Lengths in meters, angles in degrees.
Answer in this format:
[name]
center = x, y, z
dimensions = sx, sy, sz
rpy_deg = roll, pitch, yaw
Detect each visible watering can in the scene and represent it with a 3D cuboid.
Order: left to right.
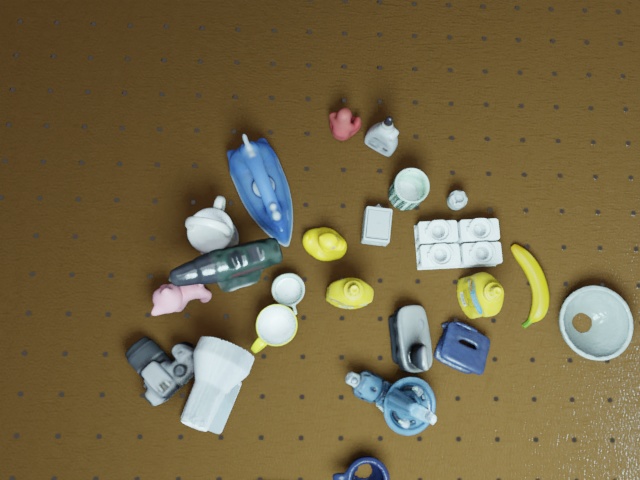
[watering can]
center = -0.234, -0.011, 1.238
dimensions = 0.101, 0.194, 0.173
rpy_deg = -9, 81, -4

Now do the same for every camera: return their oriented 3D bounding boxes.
[camera]
center = -0.343, 0.265, 1.235
dimensions = 0.143, 0.101, 0.137
rpy_deg = -44, 85, -8

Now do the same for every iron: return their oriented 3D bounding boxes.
[iron]
center = -0.123, -0.113, 1.286
dimensions = 0.118, 0.141, 0.258
rpy_deg = -23, 82, -6

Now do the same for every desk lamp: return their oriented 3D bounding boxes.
[desk lamp]
center = -0.217, 0.303, 1.177
dimensions = 0.118, 0.213, 0.203
rpy_deg = 20, 80, 1

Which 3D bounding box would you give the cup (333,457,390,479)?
[cup]
center = 0.083, 0.502, 1.219
dimensions = 0.118, 0.095, 0.092
rpy_deg = 3, 81, -2

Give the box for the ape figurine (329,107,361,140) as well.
[ape figurine]
center = 0.057, -0.281, 1.347
dimensions = 0.078, 0.092, 0.076
rpy_deg = 30, 81, 3

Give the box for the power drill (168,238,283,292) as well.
[power drill]
center = -0.191, 0.060, 1.221
dimensions = 0.229, 0.208, 0.075
rpy_deg = -19, 82, -5

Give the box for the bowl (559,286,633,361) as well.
[bowl]
center = 0.615, 0.190, 1.305
dimensions = 0.167, 0.074, 0.167
rpy_deg = 0, 81, -2

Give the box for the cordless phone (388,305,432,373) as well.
[cordless phone]
center = 0.207, 0.212, 1.226
dimensions = 0.094, 0.185, 0.147
rpy_deg = -9, 81, -4

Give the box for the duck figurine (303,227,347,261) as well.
[duck figurine]
center = 0.012, 0.005, 1.301
dimensions = 0.104, 0.086, 0.077
rpy_deg = 16, 80, 0

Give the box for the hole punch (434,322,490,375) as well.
[hole punch]
center = 0.318, 0.239, 1.275
dimensions = 0.108, 0.091, 0.101
rpy_deg = 24, 80, 2

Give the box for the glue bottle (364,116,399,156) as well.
[glue bottle]
center = 0.147, -0.244, 1.304
dimensions = 0.078, 0.173, 0.037
rpy_deg = 32, 81, 3

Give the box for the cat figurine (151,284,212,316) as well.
[cat figurine]
center = -0.309, 0.119, 1.252
dimensions = 0.128, 0.117, 0.067
rpy_deg = -23, 82, -6

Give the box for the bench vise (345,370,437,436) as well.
[bench vise]
center = 0.153, 0.342, 1.185
dimensions = 0.207, 0.219, 0.121
rpy_deg = 7, 80, -1
